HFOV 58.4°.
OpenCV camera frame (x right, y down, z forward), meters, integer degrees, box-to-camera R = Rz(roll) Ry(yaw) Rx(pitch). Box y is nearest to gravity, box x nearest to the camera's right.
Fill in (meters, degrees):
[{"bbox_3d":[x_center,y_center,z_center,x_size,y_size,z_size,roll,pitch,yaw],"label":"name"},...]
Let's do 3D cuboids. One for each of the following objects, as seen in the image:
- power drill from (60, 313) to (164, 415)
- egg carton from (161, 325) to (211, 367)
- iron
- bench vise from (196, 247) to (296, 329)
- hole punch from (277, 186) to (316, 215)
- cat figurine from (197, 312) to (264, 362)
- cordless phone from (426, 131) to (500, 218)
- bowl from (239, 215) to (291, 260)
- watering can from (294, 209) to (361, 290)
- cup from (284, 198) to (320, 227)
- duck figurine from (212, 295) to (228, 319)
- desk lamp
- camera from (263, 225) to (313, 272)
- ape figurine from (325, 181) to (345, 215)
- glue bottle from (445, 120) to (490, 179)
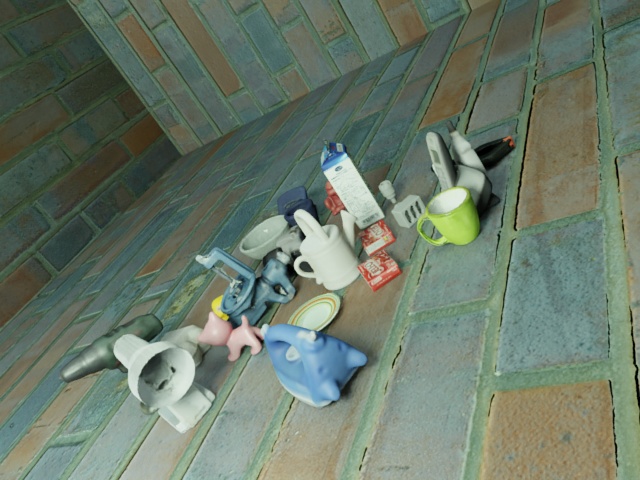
[{"bbox_3d":[-0.422,0.286,1.276,0.230,0.209,0.075,-46,26,-26],"label":"power drill"},{"bbox_3d":[-0.338,0.266,1.383,0.150,0.069,0.107,-19,27,31],"label":"egg carton"},{"bbox_3d":[-0.043,0.200,1.030,0.257,0.142,0.119,0,40,53],"label":"iron"},{"bbox_3d":[-0.176,0.082,1.337,0.208,0.220,0.121,-46,26,-26],"label":"bench vise"},{"bbox_3d":[-0.073,-0.096,1.717,0.108,0.091,0.101,-25,25,20],"label":"hole punch"},{"bbox_3d":[-0.199,0.204,1.261,0.127,0.118,0.067,-24,25,23],"label":"cat figurine"},{"bbox_3d":[0.285,-0.140,1.209,0.094,0.185,0.147,-37,23,-8],"label":"cordless phone"},{"bbox_3d":[-0.141,0.006,1.628,0.167,0.075,0.167,-28,24,14],"label":"bowl"},{"bbox_3d":[0.011,0.004,1.276,0.100,0.194,0.173,-4,37,49],"label":"watering can"},{"bbox_3d":[-0.039,-0.059,1.594,0.091,0.095,0.117,-28,24,14],"label":"cup"},{"bbox_3d":[-0.224,0.172,1.395,0.077,0.086,0.105,-6,35,48],"label":"duck figurine"},{"bbox_3d":[-0.312,0.280,1.136,0.118,0.214,0.202,-46,26,-26],"label":"desk lamp"},{"bbox_3d":[-0.079,0.026,1.472,0.136,0.101,0.143,-25,25,20],"label":"camera"},{"bbox_3d":[0.045,-0.129,1.624,0.077,0.092,0.076,-9,33,44],"label":"ape figurine"},{"bbox_3d":[0.322,-0.194,1.280,0.037,0.173,0.078,-36,23,-5],"label":"glue bottle"}]
